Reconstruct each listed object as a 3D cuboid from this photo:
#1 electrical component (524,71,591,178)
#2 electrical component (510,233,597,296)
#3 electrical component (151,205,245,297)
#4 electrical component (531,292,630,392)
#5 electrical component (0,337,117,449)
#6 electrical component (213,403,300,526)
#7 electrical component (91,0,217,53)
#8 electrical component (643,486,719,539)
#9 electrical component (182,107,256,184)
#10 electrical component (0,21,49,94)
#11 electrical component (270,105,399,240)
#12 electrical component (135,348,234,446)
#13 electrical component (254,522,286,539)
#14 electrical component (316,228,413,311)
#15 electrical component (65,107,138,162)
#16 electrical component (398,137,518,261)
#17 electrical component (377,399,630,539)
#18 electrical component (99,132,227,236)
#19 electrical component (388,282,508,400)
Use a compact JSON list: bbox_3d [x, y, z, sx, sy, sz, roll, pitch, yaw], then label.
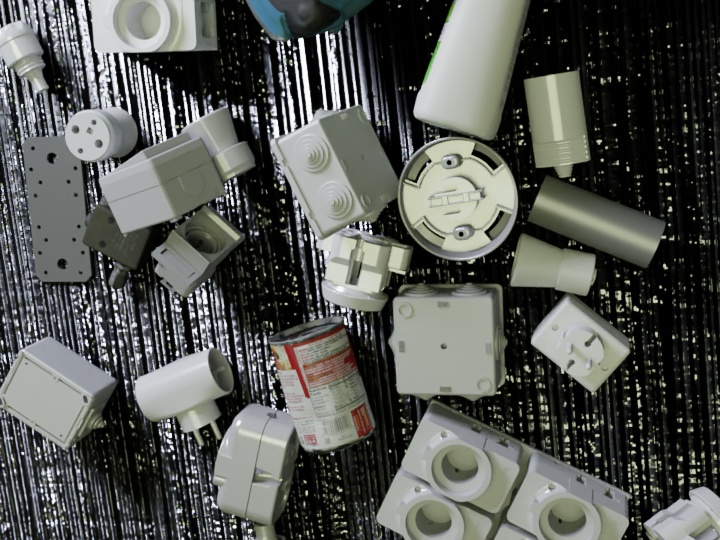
[{"bbox_3d":[0.157,-0.114,0.850,0.043,0.043,0.081,-7,99,14],"label":"electrical component"},{"bbox_3d":[0.158,-0.002,0.873,0.065,0.044,0.044,12,103,5],"label":"electrical component"},{"bbox_3d":[-0.142,-0.014,0.923,0.042,0.081,0.063,41,135,4],"label":"electrical component"},{"bbox_3d":[0.177,0.062,0.862,0.066,0.077,0.047,39,107,3],"label":"electrical component"},{"bbox_3d":[-0.270,0.114,0.982,0.096,0.061,0.061,32,106,5],"label":"electrical component"},{"bbox_3d":[-0.092,0.171,0.957,0.059,0.054,0.095,15,104,10],"label":"electrical component"},{"bbox_3d":[-0.173,-0.256,0.887,0.089,0.062,0.150,1,101,13],"label":"electrical component"},{"bbox_3d":[0.274,0.214,0.875,0.057,0.078,0.058,-36,91,-5],"label":"electrical component"},{"bbox_3d":[-0.119,-0.104,0.914,0.045,0.045,0.055,-27,95,16],"label":"electrical component"},{"bbox_3d":[-0.293,-0.184,0.943,0.035,0.035,0.061,-26,96,16],"label":"electrical component"},{"bbox_3d":[-0.015,-0.082,0.868,0.048,0.100,0.099,-24,95,29],"label":"electrical component"},{"bbox_3d":[-0.150,0.119,0.965,0.077,0.044,0.079,-23,95,16],"label":"electrical component"},{"bbox_3d":[-0.083,0.259,0.978,0.043,0.043,0.062,-6,98,14],"label":"electrical component"},{"bbox_3d":[0.000,0.000,0.901,0.078,0.058,0.057,14,101,10],"label":"electrical component"},{"bbox_3d":[-0.224,-0.117,0.929,0.045,0.055,0.045,2,101,12],"label":"electrical component"},{"bbox_3d":[0.080,-0.059,0.867,0.099,0.064,0.099,3,101,13],"label":"electrical component"},{"bbox_3d":[0.120,0.203,0.912,0.186,0.060,0.105,25,105,7],"label":"electrical component"},{"bbox_3d":[-0.171,-0.072,0.899,0.096,0.062,0.061,-11,106,46],"label":"electrical component"},{"bbox_3d":[0.074,0.059,0.902,0.100,0.048,0.099,-1,100,14],"label":"electrical component"}]
